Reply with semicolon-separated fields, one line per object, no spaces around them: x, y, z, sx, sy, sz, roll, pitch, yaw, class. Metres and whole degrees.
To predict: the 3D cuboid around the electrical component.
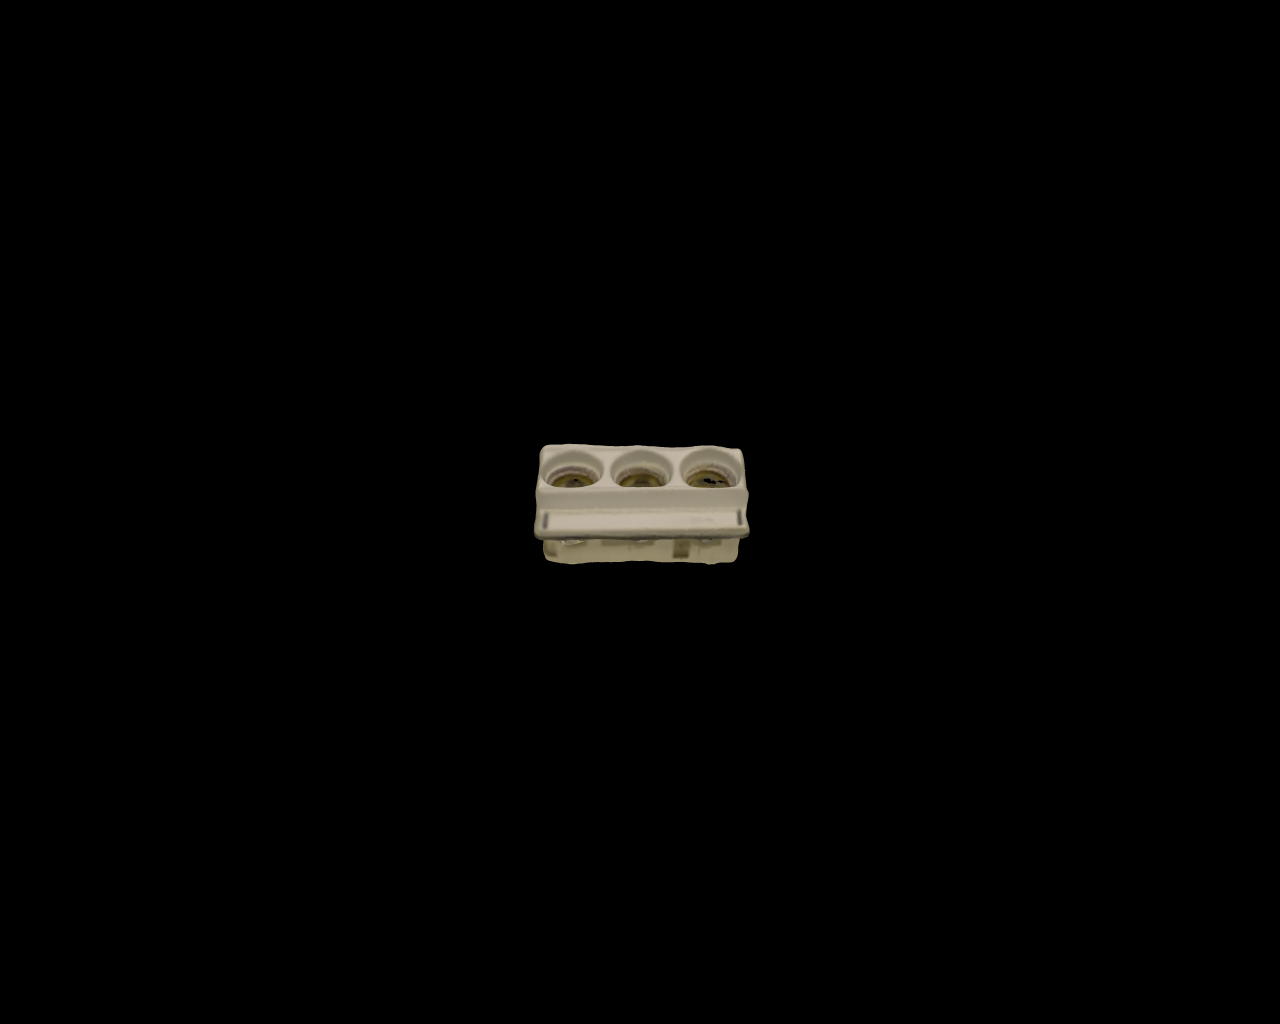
0.001;-0.003;0.650;0.121;0.063;0.079;0;39;0;electrical component
